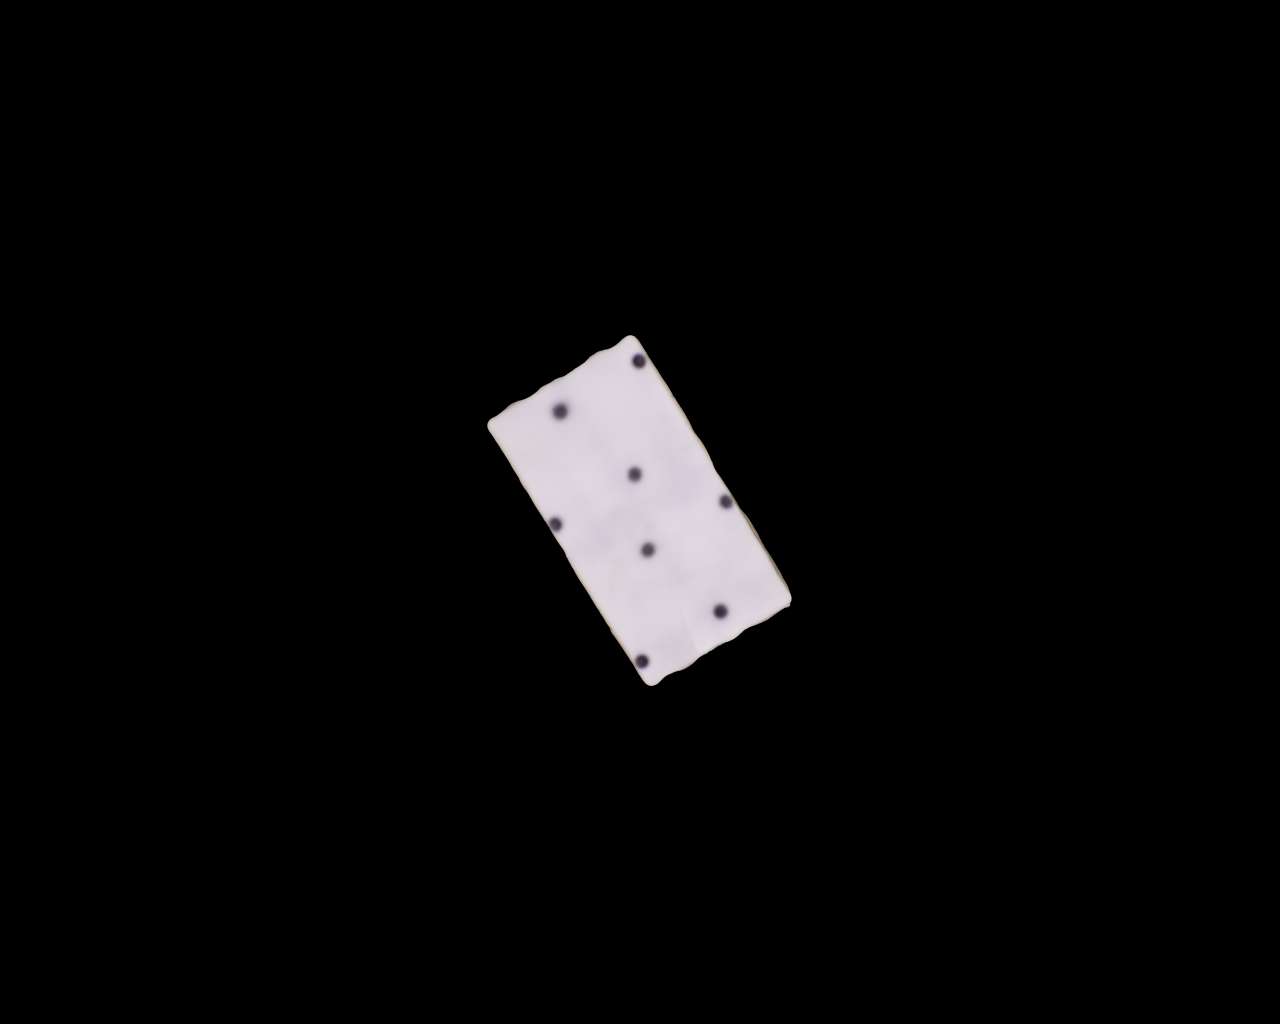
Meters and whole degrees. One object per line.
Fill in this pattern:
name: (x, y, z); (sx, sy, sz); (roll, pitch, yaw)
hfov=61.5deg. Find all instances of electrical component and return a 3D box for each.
electrical component: (0.001, -0.003, 0.650); (0.105, 0.186, 0.060); (-32, 4, 2)
